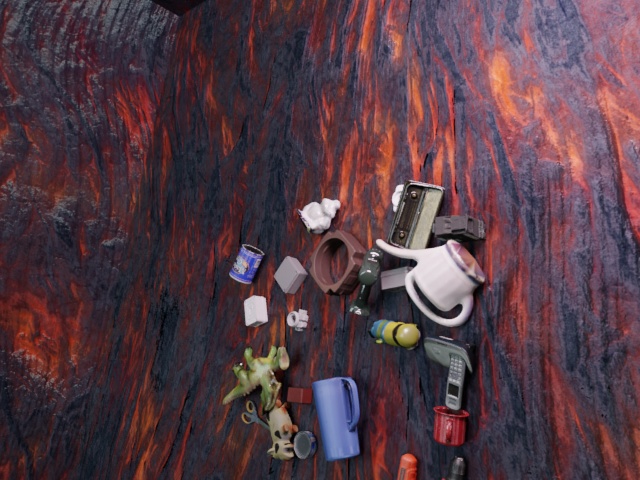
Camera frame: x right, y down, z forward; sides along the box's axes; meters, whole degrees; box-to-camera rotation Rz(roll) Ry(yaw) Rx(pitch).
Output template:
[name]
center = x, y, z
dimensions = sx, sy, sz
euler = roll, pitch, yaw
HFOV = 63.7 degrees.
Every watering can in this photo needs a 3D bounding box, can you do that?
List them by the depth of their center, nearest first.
[watering can]
center = 0.330, 0.083, 1.503
dimensions = 0.221, 0.104, 0.351
euler = -44, 72, 23

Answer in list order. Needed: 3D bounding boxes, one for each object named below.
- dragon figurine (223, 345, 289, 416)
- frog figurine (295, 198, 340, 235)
[dragon figurine]
center = -0.235, 0.544, 1.929
dimensions = 0.406, 0.121, 0.247
euler = -58, 33, 14
[frog figurine]
center = 0.006, -0.100, 1.978
dimensions = 0.160, 0.120, 0.140
euler = -29, 38, -7
